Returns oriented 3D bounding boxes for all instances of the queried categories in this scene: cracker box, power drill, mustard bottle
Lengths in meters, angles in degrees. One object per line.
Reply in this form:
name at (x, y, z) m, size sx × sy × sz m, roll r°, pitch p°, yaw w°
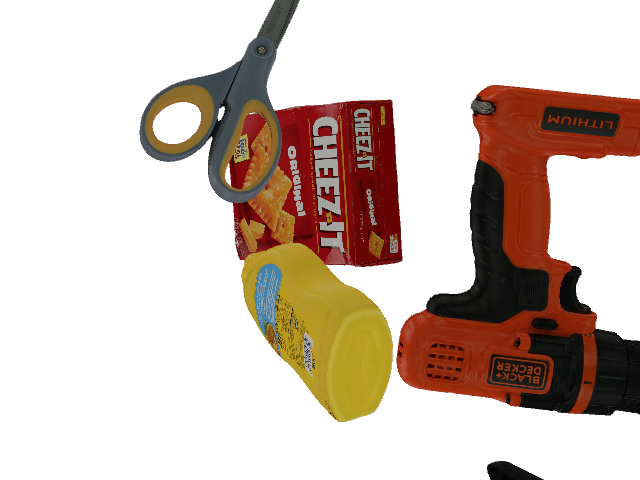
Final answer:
cracker box at (-0.013, -0.058, 1.125) m, size 0.071 × 0.164 × 0.214 m, roll -8°, pitch 6°, yaw -37°
power drill at (0.145, 0.009, 0.617) m, size 0.184 × 0.188 × 0.057 m, roll 7°, pitch 8°, yaw -4°
mustard bottle at (-0.014, 0.056, 0.848) m, size 0.058 × 0.096 × 0.192 m, roll -14°, pitch 29°, yaw -25°

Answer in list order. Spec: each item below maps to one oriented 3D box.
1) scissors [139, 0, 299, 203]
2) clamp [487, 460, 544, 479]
scissors at (-0.058, -0.116, 0.681) m, size 0.096 × 0.201 × 0.016 m, roll 8°, pitch -27°, yaw -8°
clamp at (0.215, 0.241, 0.835) m, size 0.210 × 0.036 × 0.164 m, roll 0°, pitch 33°, yaw 25°
